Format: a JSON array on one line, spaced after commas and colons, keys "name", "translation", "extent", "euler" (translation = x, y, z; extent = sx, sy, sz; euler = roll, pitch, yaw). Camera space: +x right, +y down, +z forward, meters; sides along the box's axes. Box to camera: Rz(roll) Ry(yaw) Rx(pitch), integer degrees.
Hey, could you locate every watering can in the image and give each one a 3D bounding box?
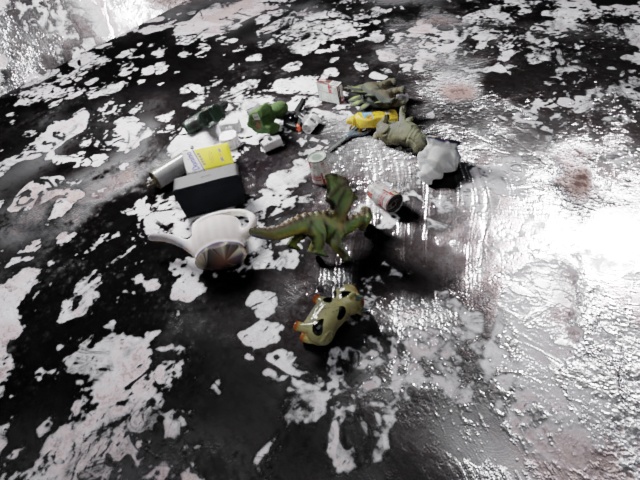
[{"name": "watering can", "translation": [-0.358, 0.005, 1.590], "extent": [0.348, 0.101, 0.229], "euler": [-17, 43, -4]}]

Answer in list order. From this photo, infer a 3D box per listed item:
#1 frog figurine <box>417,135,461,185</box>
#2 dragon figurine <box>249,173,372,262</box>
[{"name": "frog figurine", "translation": [0.386, -0.253, 1.696], "extent": [0.137, 0.122, 0.160], "euler": [17, 89, 0]}, {"name": "dragon figurine", "translation": [0.004, -0.073, 1.451], "extent": [0.123, 0.407, 0.243], "euler": [16, 88, 49]}]
